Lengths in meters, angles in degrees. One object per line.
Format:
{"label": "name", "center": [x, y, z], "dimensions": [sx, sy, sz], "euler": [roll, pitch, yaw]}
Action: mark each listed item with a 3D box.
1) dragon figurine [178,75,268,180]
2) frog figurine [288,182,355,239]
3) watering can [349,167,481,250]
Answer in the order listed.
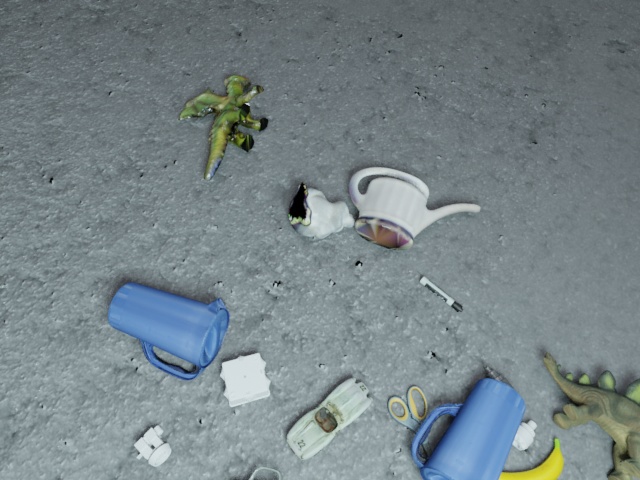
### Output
{"label": "dragon figurine", "center": [-0.297, -0.346, 1.481], "dimensions": [0.244, 0.119, 0.418], "euler": [15, 56, 26]}
{"label": "frog figurine", "center": [0.004, -0.067, 1.325], "dimensions": [0.159, 0.120, 0.140], "euler": [13, 41, -38]}
{"label": "watering can", "center": [0.229, -0.072, 1.321], "dimensions": [0.348, 0.102, 0.229], "euler": [20, 61, 6]}
